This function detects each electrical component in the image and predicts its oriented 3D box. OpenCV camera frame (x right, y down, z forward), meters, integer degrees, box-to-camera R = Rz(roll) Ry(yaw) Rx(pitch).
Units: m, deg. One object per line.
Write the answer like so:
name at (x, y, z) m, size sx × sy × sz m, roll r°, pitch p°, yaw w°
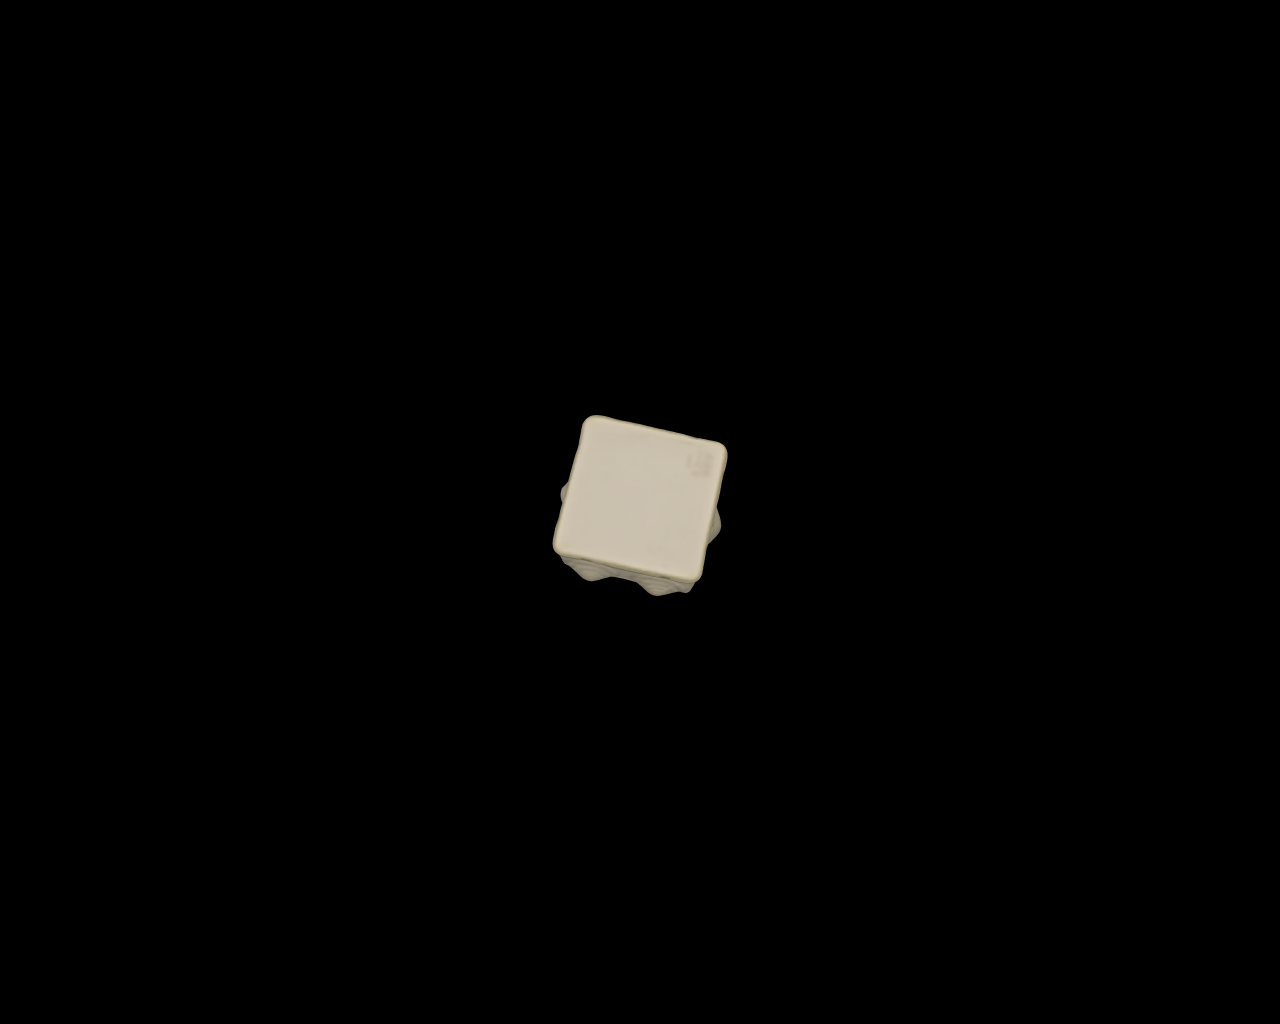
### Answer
electrical component at (0.001, -0.003, 0.650) m, size 0.100 × 0.100 × 0.048 m, roll 13°, pitch -15°, yaw 4°
